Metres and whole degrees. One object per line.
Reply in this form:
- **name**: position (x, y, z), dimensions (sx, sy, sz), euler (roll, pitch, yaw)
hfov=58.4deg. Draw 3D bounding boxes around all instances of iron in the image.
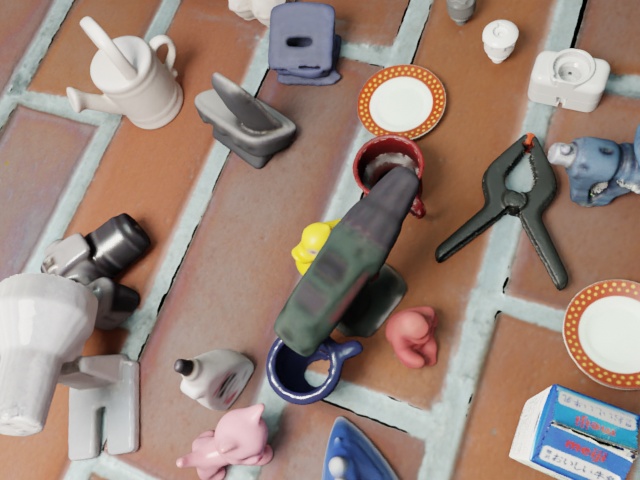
- **iron**: position (0.044, 0.316, 0.613), dimensions (0.118, 0.142, 0.258), euler (-20, 67, 6)

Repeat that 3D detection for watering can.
- **watering can**: position (-0.298, -0.252, 0.867), dimensions (0.100, 0.194, 0.173), euler (26, 78, 20)

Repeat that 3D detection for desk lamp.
- **desk lamp**: position (-0.317, 0.164, 0.712), dimensions (0.118, 0.214, 0.203), euler (-12, 68, 9)

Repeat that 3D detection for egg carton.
- **egg carton**: position (-0.082, -0.429, 0.948), dimensions (0.107, 0.069, 0.150), euler (24, 78, 20)

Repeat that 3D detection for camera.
- **camera**: position (-0.311, 0.033, 0.818), dimensions (0.137, 0.101, 0.143), euler (-39, 67, -2)

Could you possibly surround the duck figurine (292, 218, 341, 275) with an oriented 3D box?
- **duck figurine**: position (0.007, 0.003, 0.764), dimensions (0.104, 0.086, 0.077), euler (-36, 67, -1)

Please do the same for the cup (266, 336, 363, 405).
- **cup**: position (0.002, 0.154, 0.706), dimensions (0.117, 0.095, 0.091), euler (-21, 67, 5)

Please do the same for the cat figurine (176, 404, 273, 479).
- **cat figurine**: position (-0.110, 0.245, 0.687), dimensions (0.127, 0.118, 0.067), euler (-24, 67, 4)

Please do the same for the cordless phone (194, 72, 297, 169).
- **cordless phone**: position (-0.123, -0.196, 0.811), dimensions (0.147, 0.185, 0.094), euler (33, 81, 21)

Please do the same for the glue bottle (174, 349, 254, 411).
- **glue bottle**: position (-0.135, 0.164, 0.691), dimensions (0.037, 0.173, 0.078), euler (26, 78, 20)

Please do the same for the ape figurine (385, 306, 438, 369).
- **ape figurine**: position (0.115, 0.112, 0.697), dimensions (0.076, 0.092, 0.078), euler (35, 81, 22)

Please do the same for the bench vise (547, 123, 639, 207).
- **bench vise**: position (0.377, -0.095, 0.641), dimensions (0.207, 0.220, 0.121), euler (-14, 68, 8)

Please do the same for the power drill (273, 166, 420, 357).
- **power drill**: position (0.045, 0.040, 0.675), dimensions (0.075, 0.209, 0.230), euler (35, 82, 22)

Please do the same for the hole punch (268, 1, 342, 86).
- **hole punch**: position (-0.023, -0.298, 0.876), dimensions (0.108, 0.091, 0.101), euler (5, 72, 15)
